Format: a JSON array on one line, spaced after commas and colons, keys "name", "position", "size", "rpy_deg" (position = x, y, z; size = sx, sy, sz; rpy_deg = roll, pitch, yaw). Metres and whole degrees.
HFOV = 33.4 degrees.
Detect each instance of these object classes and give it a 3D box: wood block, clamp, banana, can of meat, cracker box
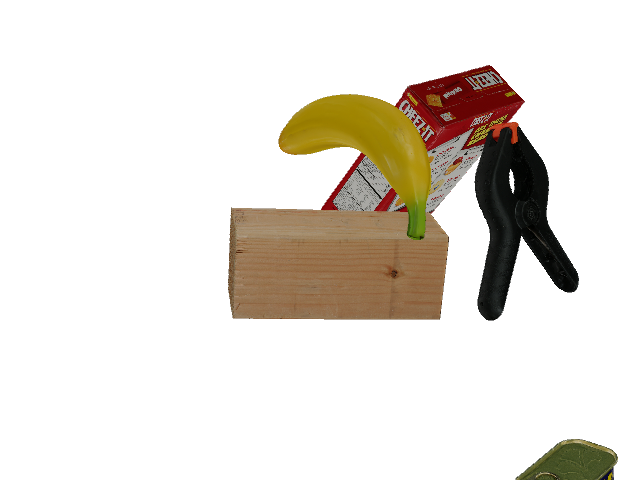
[{"name": "wood block", "position": [0.014, 0.023, 1.066], "size": [0.206, 0.091, 0.090], "rpy_deg": [1, 18, -8]}, {"name": "clamp", "position": [0.168, -0.015, 0.940], "size": [0.120, 0.171, 0.039], "rpy_deg": [-26, 12, -40]}, {"name": "banana", "position": [0.024, -0.067, 0.734], "size": [0.037, 0.070, 0.198], "rpy_deg": [22, 10, -33]}, {"name": "can of meat", "position": [0.215, 0.235, 0.928], "size": [0.058, 0.084, 0.101], "rpy_deg": [12, 27, 42]}, {"name": "cracker box", "position": [0.112, -0.095, 1.225], "size": [0.163, 0.072, 0.214], "rpy_deg": [-22, -24, -45]}]
